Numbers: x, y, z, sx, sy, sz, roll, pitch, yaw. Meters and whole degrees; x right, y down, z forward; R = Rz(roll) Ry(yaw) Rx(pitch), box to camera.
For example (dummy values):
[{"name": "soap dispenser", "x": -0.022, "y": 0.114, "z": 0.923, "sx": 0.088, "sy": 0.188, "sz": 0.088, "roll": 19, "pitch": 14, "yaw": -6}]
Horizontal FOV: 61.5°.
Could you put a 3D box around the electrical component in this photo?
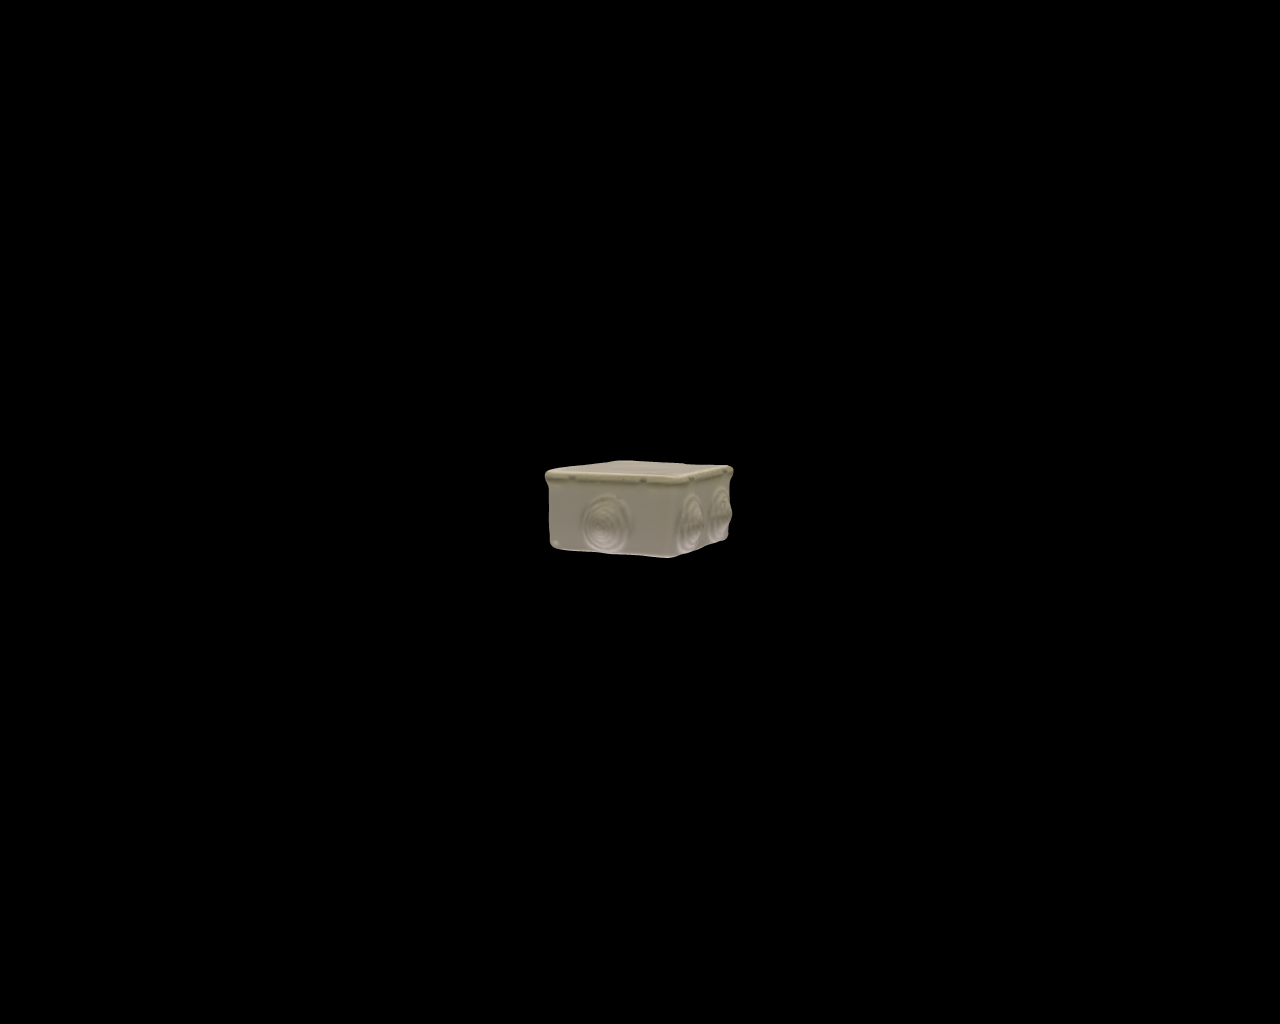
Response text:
[{"name": "electrical component", "x": 0.001, "y": -0.003, "z": 0.650, "sx": 0.100, "sy": 0.048, "sz": 0.100, "roll": 4, "pitch": 8, "yaw": 28}]
